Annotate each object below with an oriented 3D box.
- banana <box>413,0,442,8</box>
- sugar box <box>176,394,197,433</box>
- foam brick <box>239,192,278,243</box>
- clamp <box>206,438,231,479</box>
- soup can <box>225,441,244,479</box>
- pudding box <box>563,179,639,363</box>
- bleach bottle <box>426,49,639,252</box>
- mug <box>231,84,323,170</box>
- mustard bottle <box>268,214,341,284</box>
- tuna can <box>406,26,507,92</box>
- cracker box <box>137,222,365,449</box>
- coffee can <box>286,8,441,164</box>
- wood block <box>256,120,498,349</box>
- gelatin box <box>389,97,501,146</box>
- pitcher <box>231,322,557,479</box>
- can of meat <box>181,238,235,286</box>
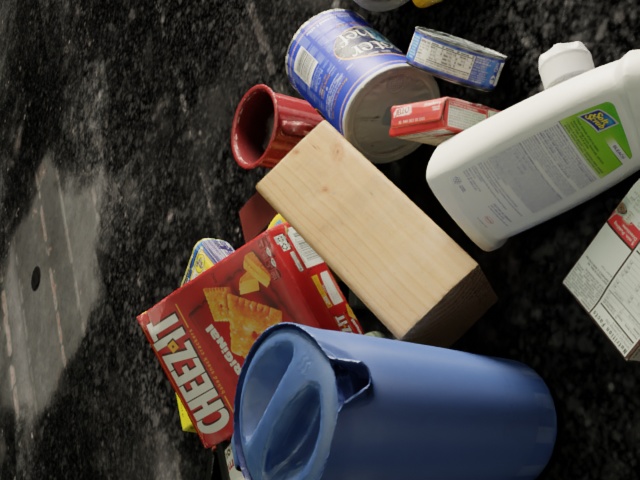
[{"bbox_3d":[0.146,-0.297,0.992,0.198,0.037,0.069,-63,22,23],"label":"banana"},{"bbox_3d":[-0.098,0.139,1.210,0.176,0.048,0.093,-43,49,33],"label":"sugar box"},{"bbox_3d":[-0.047,-0.028,1.188,0.078,0.052,0.051,-45,49,41],"label":"foam brick"},{"bbox_3d":[-0.101,0.319,1.191,0.165,0.036,0.210,144,130,-58],"label":"clamp"},{"bbox_3d":[-0.059,0.260,1.127,0.069,0.068,0.102,-48,45,38],"label":"soup can"},{"bbox_3d":[0.240,0.021,0.780,0.114,0.039,0.090,-62,40,29],"label":"pudding box"},{"bbox_3d":[0.204,-0.074,0.817,0.251,0.102,0.068,-24,27,43],"label":"bleach bottle"},{"bbox_3d":[-0.033,-0.117,1.163,0.117,0.081,0.093,1,83,55],"label":"mug"},{"bbox_3d":[-0.007,0.001,1.111,0.096,0.058,0.192,45,125,15],"label":"mustard bottle"},{"bbox_3d":[0.120,-0.161,0.950,0.086,0.086,0.034,39,116,52],"label":"tuna can"},{"bbox_3d":[-0.070,0.099,1.095,0.214,0.072,0.164,-32,83,34],"label":"cracker box"},{"bbox_3d":[0.040,-0.153,1.049,0.140,0.102,0.103,52,124,47],"label":"coffee can"},{"bbox_3d":[0.048,0.002,0.941,0.090,0.090,0.206,-44,60,0],"label":"wood block"},{"bbox_3d":[0.117,-0.101,0.938,0.073,0.089,0.030,-1,82,55],"label":"gelatin box"},{"bbox_3d":[0.058,0.143,0.832,0.149,0.242,0.145,28,106,54],"label":"pitcher"},{"bbox_3d":[-0.125,0.059,1.278,0.084,0.057,0.102,44,118,52],"label":"can of meat"}]
